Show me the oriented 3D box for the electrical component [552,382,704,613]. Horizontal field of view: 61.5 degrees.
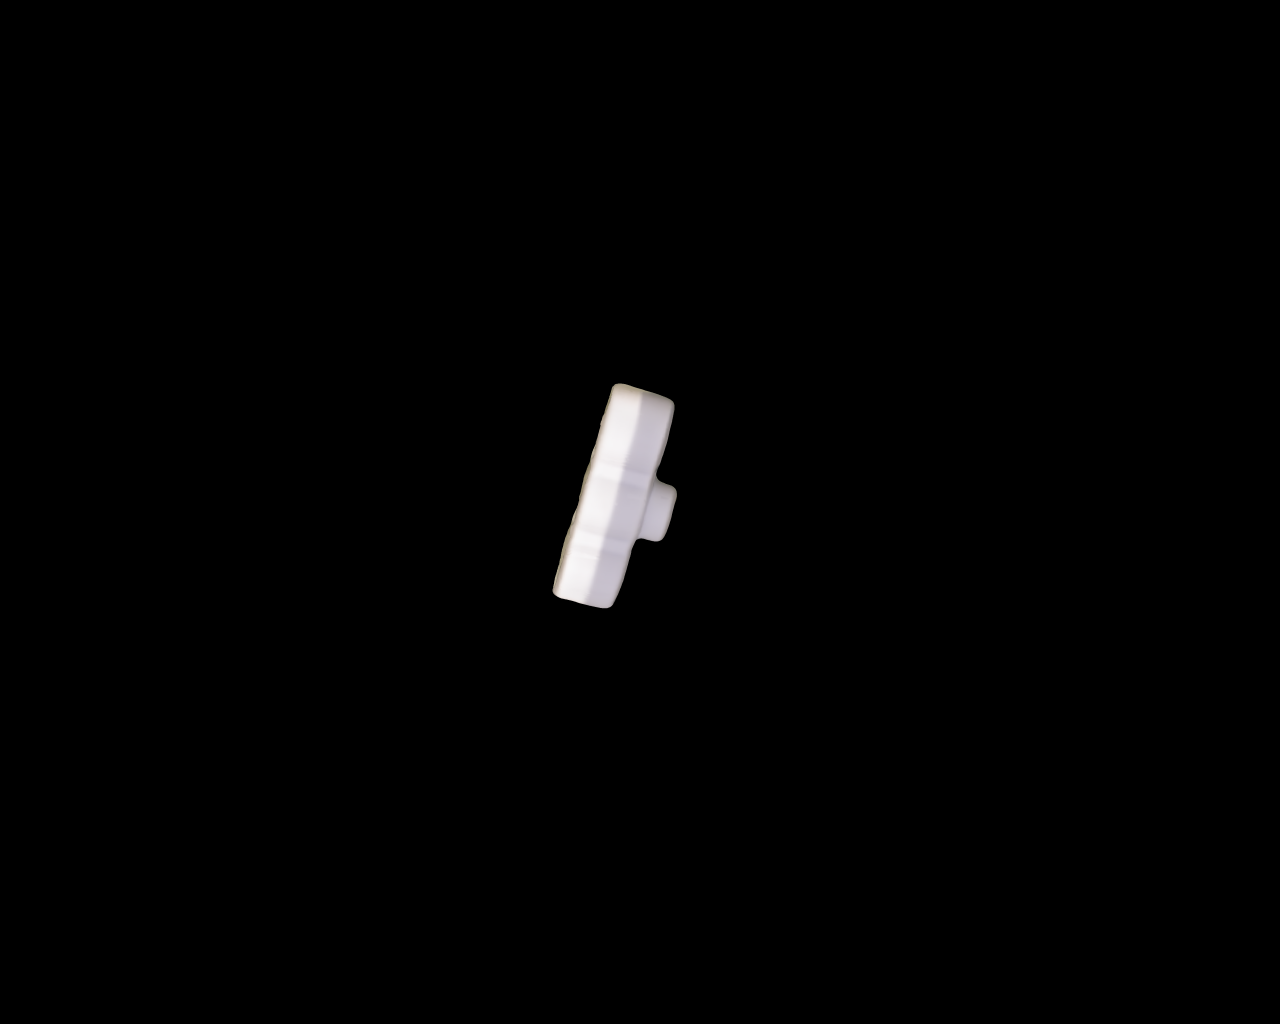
[{"bbox_3d":[0.001,-0.003,0.650,0.074,0.138,0.052,17,16,-5],"label":"electrical component"}]
